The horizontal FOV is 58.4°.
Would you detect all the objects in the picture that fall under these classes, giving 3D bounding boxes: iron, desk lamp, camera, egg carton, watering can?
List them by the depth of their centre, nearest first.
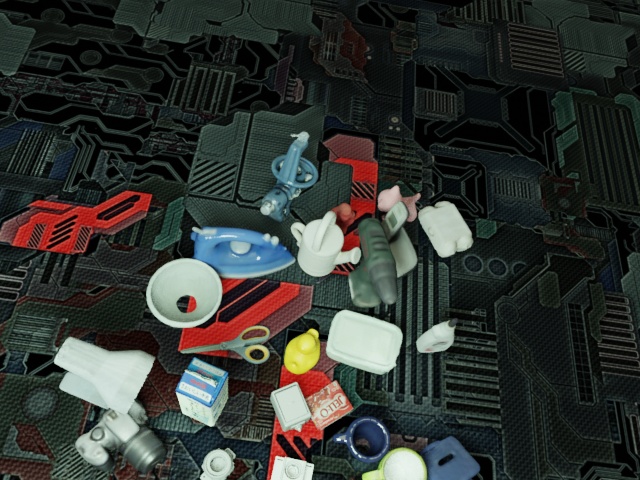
[{"bbox_3d":[-0.383,0.402,1.130,0.136,0.101,0.143,40,63,13],"label":"camera"},{"bbox_3d":[-0.426,0.267,1.132,0.203,0.213,0.118,20,60,3],"label":"desk lamp"},{"bbox_3d":[-0.180,0.012,1.353,0.258,0.141,0.118,2,61,-8],"label":"iron"},{"bbox_3d":[0.013,0.003,1.359,0.173,0.194,0.101,10,60,-3],"label":"watering can"},{"bbox_3d":[0.326,-0.029,1.499,0.107,0.069,0.150,-19,66,-18],"label":"egg carton"}]

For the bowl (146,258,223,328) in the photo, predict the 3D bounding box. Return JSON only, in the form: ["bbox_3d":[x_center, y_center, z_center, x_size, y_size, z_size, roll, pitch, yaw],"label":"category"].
[{"bbox_3d":[-0.306,0.131,1.306,0.167,0.075,0.167,4,61,-7],"label":"bowl"}]

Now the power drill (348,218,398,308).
[{"bbox_3d":[0.125,0.076,1.329,0.076,0.208,0.229,-4,62,-11],"label":"power drill"}]

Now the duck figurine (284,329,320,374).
[{"bbox_3d":[-0.036,0.245,1.281,0.077,0.086,0.105,31,61,8],"label":"duck figurine"}]

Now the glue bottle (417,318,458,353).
[{"bbox_3d":[0.277,0.212,1.299,0.078,0.173,0.037,-7,62,-12],"label":"glue bottle"}]

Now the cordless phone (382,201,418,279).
[{"bbox_3d":[0.188,0.002,1.393,0.094,0.185,0.147,-19,66,-18],"label":"cordless phone"}]

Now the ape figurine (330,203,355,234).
[{"bbox_3d":[0.056,-0.060,1.460,0.078,0.092,0.076,-17,65,-17],"label":"ape figurine"}]

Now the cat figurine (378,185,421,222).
[{"bbox_3d":[0.201,-0.099,1.489,0.128,0.118,0.067,-7,63,-13],"label":"cat figurine"}]

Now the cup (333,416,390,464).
[{"bbox_3d":[0.080,0.423,1.196,0.118,0.095,0.091,3,61,-7],"label":"cup"}]

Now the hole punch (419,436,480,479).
[{"bbox_3d":[0.262,0.472,1.200,0.109,0.091,0.101,-25,68,-20],"label":"hole punch"}]

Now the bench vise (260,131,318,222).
[{"bbox_3d":[-0.068,-0.153,1.417,0.121,0.220,0.207,14,60,-1],"label":"bench vise"}]
